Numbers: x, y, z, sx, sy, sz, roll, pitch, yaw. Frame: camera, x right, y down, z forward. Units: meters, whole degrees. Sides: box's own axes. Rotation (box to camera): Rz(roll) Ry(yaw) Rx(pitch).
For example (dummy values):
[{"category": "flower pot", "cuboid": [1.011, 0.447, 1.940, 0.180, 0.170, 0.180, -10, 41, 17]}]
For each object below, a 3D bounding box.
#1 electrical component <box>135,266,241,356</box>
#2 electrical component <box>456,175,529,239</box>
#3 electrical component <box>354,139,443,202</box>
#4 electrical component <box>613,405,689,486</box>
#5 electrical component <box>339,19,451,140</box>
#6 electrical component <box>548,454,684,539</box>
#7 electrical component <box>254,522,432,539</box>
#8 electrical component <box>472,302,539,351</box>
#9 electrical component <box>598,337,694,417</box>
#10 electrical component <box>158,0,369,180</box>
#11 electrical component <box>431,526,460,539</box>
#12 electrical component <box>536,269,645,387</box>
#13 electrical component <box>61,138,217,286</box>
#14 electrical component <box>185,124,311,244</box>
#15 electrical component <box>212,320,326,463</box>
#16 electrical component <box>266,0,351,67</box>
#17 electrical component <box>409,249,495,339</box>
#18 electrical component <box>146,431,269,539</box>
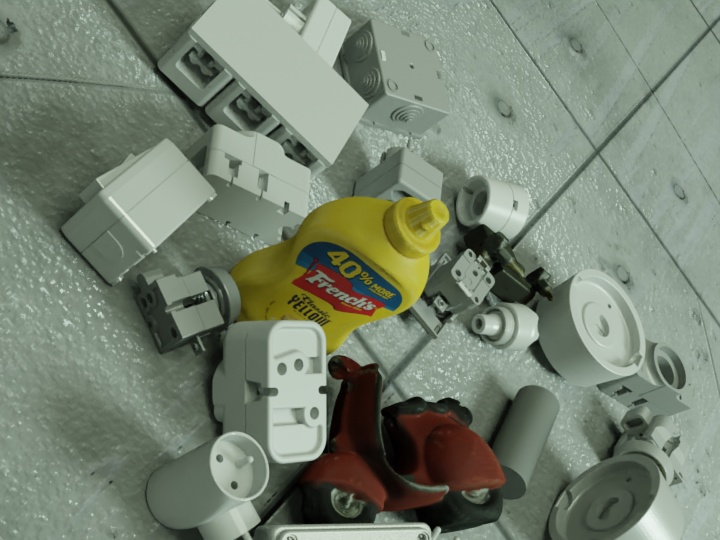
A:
[{"category": "electrical component", "cuboid": [-0.117, 0.025, 0.749, 0.055, 0.048, 0.066, -21, 82, -40]}, {"category": "electrical component", "cuboid": [0.124, -0.060, 1.020, 0.047, 0.055, 0.055, 15, 57, -33]}, {"category": "electrical component", "cuboid": [0.034, -0.081, 0.937, 0.047, 0.066, 0.076, 31, 49, -27]}, {"category": "electrical component", "cuboid": [0.273, 0.177, 1.019, 0.078, 0.058, 0.057, 55, 39, -4]}, {"category": "electrical component", "cuboid": [0.034, -0.179, 1.007, 0.100, 0.048, 0.099, 10, 60, -40]}, {"category": "electrical component", "cuboid": [0.222, 0.217, 0.914, 0.060, 0.108, 0.108, 52, 42, -16]}, {"category": "electrical component", "cuboid": [-0.011, 0.218, 0.690, 0.109, 0.056, 0.108, 4, 78, -21]}, {"category": "electrical component", "cuboid": [0.128, 0.050, 0.965, 0.062, 0.043, 0.043, 7, 62, -40]}, {"category": "electrical component", "cuboid": [0.289, 0.107, 1.075, 0.089, 0.056, 0.050, 30, 49, -27]}, {"category": "electrical component", "cuboid": [-0.079, -0.147, 0.872, 0.150, 0.062, 0.089, 43, 44, -16]}, {"category": "electrical component", "cuboid": [0.043, 0.221, 0.768, 0.077, 0.044, 0.079, 32, 88, -26]}, {"category": "electrical component", "cuboid": [0.214, 0.060, 1.029, 0.108, 0.060, 0.108, 22, 53, -33]}, {"category": "electrical component", "cuboid": [-0.151, -0.047, 0.745, 0.061, 0.062, 0.096, 49, 43, -10]}, {"category": "electrical component", "cuboid": [-0.087, -0.068, 0.826, 0.089, 0.050, 0.055, 25, 52, -31]}, {"category": "electrical component", "cuboid": [-0.062, 0.083, 0.744, 0.054, 0.059, 0.095, 4, 84, -46]}, {"category": "electrical component", "cuboid": [-0.059, -0.205, 0.936, 0.076, 0.047, 0.083, 38, 46, -22]}, {"category": "electrical component", "cuboid": [0.077, 0.017, 0.923, 0.042, 0.064, 0.081, 49, 43, -8]}, {"category": "electrical component", "cuboid": [-0.088, 0.149, 0.678, 0.043, 0.077, 0.079, -26, 86, -48]}]
